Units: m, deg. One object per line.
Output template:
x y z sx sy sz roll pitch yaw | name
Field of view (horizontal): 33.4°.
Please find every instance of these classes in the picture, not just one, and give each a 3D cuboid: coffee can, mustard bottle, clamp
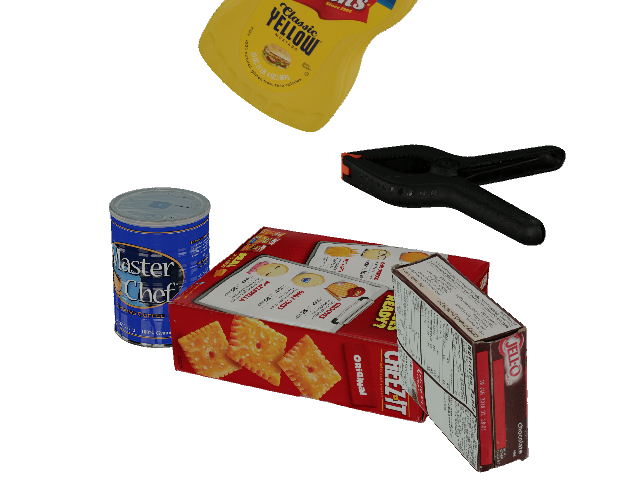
-0.166 0.027 1.114 0.103 0.140 0.103 2 22 -1 | coffee can
0.009 -0.155 0.617 0.192 0.096 0.058 -50 4 41 | mustard bottle
0.124 -0.060 0.995 0.210 0.036 0.164 12 33 21 | clamp

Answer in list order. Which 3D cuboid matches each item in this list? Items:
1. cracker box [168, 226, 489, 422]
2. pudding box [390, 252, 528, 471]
0.011 0.062 0.863 0.214 0.072 0.164 9 26 23 | cracker box
0.083 0.071 0.645 0.039 0.090 0.114 -14 27 -19 | pudding box
